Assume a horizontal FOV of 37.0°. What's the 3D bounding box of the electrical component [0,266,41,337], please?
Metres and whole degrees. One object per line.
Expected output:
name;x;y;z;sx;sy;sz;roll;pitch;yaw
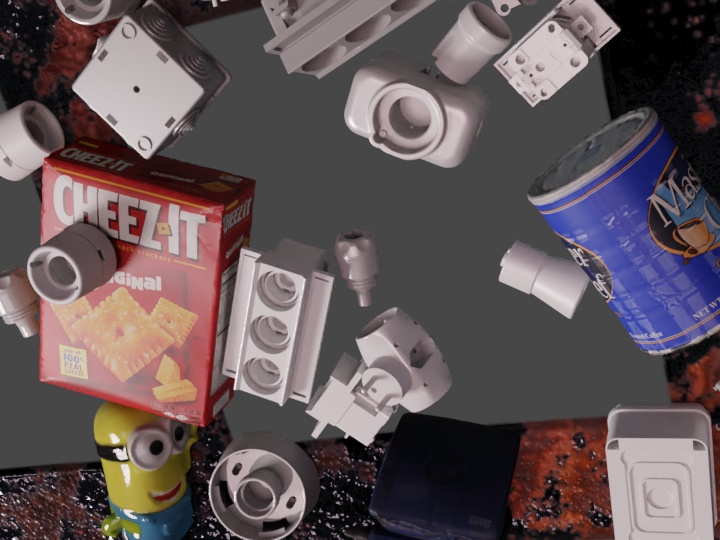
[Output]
electrical component;-0.312;0.031;0.979;0.043;0.043;0.062;-15;109;24

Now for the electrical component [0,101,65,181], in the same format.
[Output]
electrical component;-0.282;-0.109;0.899;0.047;0.055;0.055;-24;104;23

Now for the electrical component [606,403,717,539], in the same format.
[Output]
electrical component;0.238;0.164;0.847;0.078;0.057;0.113;-3;113;20

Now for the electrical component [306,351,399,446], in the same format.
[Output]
electrical component;-0.004;0.111;0.914;0.064;0.042;0.081;33;120;-2

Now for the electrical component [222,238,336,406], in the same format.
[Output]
electrical component;-0.064;0.041;0.888;0.079;0.063;0.121;18;118;10

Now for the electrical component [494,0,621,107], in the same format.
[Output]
electrical component;0.132;-0.149;0.734;0.042;0.063;0.081;45;119;-6

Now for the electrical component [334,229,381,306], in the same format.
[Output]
electrical component;0.000;0.000;0.865;0.035;0.035;0.061;-1;116;19

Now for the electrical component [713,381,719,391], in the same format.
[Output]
electrical component;0.309;0.093;0.778;0.061;0.096;0.061;-42;97;2

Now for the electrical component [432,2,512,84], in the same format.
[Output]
electrical component;0.078;-0.160;0.762;0.040;0.040;0.046;42;124;-3

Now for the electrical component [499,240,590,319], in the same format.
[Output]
electrical component;0.139;0.004;0.816;0.065;0.044;0.044;24;119;12

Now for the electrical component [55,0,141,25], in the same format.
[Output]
electrical component;-0.202;-0.217;0.825;0.055;0.047;0.055;7;116;15

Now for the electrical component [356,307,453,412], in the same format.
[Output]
electrical component;0.027;0.083;0.868;0.043;0.079;0.077;-28;103;44

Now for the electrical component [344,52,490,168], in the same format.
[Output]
electrical component;0.041;-0.116;0.783;0.095;0.059;0.053;22;119;8

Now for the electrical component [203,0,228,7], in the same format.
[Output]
electrical component;-0.105;-0.234;0.789;0.040;0.040;0.078;-4;112;20

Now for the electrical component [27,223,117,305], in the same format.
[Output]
electrical component;-0.229;-0.004;0.852;0.055;0.047;0.055;7;113;17

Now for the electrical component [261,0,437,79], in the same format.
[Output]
electrical component;-0.006;-0.195;0.759;0.121;0.079;0.063;-29;80;27

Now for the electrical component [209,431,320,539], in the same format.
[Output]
electrical component;-0.088;0.197;0.982;0.099;0.064;0.099;2;102;10

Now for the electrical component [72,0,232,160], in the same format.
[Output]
electrical component;-0.165;-0.148;0.844;0.100;0.048;0.100;44;119;-5
